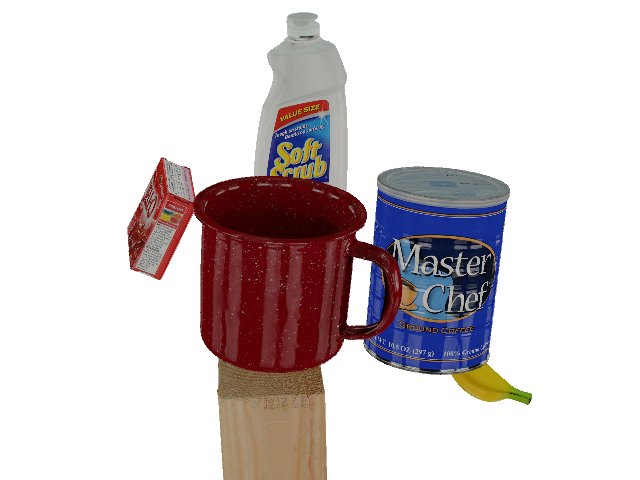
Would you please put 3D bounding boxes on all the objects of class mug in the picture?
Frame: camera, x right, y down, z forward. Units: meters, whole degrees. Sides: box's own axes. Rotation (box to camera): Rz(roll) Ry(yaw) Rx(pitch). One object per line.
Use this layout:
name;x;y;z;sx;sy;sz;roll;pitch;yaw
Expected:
mug;-0.013;0.021;0.578;0.117;0.081;0.093;11;24;14

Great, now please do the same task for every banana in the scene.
banana;0.165;0.120;1.162;0.069;0.037;0.198;11;27;-16

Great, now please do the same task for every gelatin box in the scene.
gelatin box;-0.134;-0.020;0.888;0.030;0.073;0.089;22;18;-20

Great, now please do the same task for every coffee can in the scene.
coffee can;0.090;0.021;0.844;0.103;0.140;0.103;4;17;-1

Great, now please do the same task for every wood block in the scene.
wood block;-0.040;0.209;0.938;0.090;0.206;0.091;-3;19;-4

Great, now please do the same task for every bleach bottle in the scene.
bleach bottle;-0.024;-0.099;1.059;0.102;0.251;0.068;3;27;7
